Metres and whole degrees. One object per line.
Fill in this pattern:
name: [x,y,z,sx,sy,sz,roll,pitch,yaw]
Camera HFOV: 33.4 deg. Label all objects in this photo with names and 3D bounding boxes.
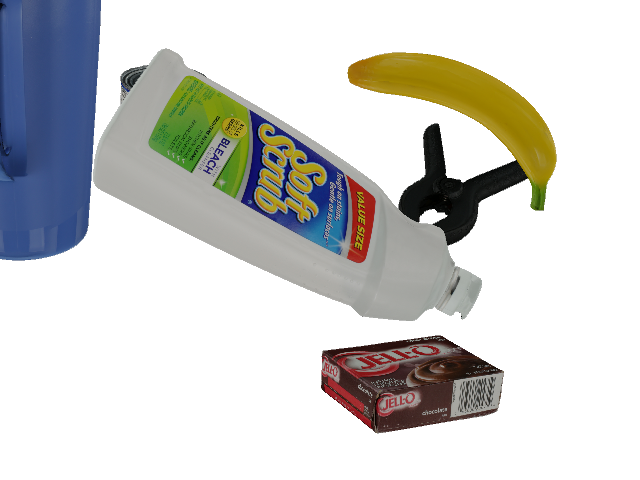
tuna can: [-0.151,-0.140,1.035,0.086,0.034,0.086,5,28,-3]
pitcher: [-0.238,-0.107,0.829,0.145,0.243,0.148,25,31,35]
banana: [0.119,-0.104,0.859,0.198,0.069,0.037,35,3,-2]
clamp: [0.124,-0.054,1.090,0.120,0.039,0.171,28,54,29]
bleach bottle: [-0.013,-0.024,0.684,0.251,0.102,0.068,26,-33,0]
pudding box: [0.069,0.108,0.820,0.113,0.039,0.090,-3,16,-27]
